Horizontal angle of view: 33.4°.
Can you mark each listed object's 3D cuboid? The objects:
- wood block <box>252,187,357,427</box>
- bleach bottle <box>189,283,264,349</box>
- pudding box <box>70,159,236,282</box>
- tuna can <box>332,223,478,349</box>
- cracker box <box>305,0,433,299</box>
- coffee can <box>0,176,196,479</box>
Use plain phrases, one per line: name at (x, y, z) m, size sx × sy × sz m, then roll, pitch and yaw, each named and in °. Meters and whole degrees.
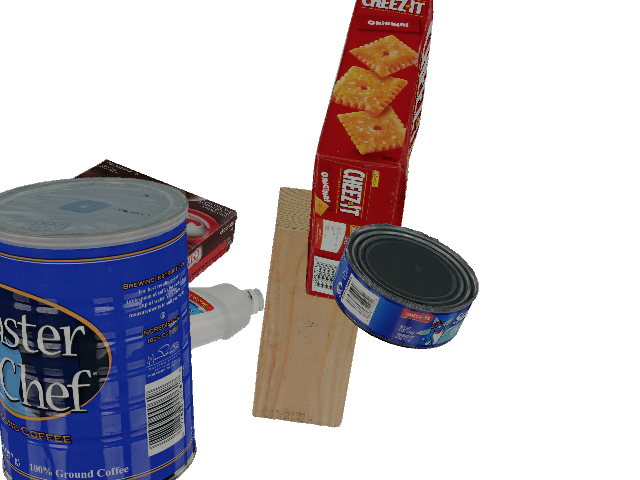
wood block at (-0.009, 0.065, 1.022) m, size 0.090 × 0.206 × 0.091 m, roll 8°, pitch 26°, yaw -2°
bleach bottle at (-0.184, 0.092, 1.225) m, size 0.250 × 0.068 × 0.103 m, roll -13°, pitch 33°, yaw -31°
pudding box at (-0.127, -0.010, 0.741) m, size 0.113 × 0.039 × 0.090 m, roll 20°, pitch 26°, yaw 14°
tuna can at (0.051, 0.028, 0.657) m, size 0.086 × 0.034 × 0.086 m, roll 15°, pitch 31°, yaw -9°
cracker box at (0.043, -0.079, 0.881) m, size 0.072 × 0.213 × 0.164 m, roll 10°, pitch -42°, yaw 5°
coffee can at (-0.117, 0.048, 0.548) m, size 0.103 × 0.140 × 0.103 m, roll 0°, pitch 18°, yaw 0°
